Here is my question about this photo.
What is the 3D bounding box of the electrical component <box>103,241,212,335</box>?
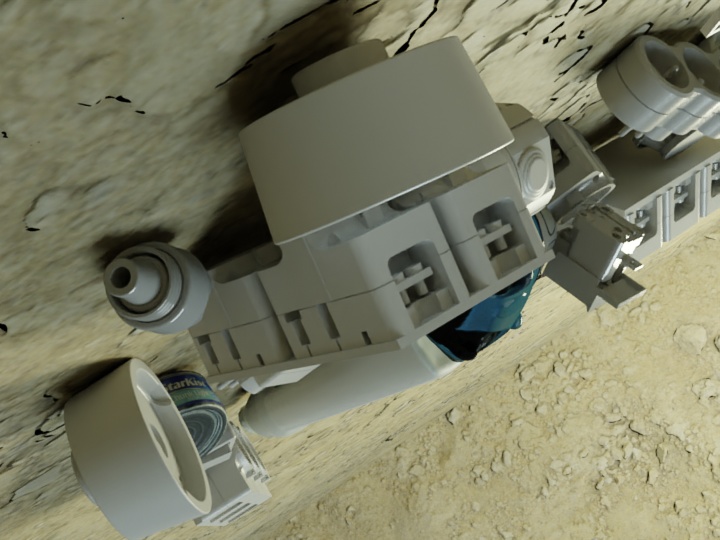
[{"bbox_3d":[-0.099,0.007,0.508,0.043,0.043,0.062,-35,166,7],"label":"electrical component"}]

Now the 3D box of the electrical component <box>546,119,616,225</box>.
[{"bbox_3d":[0.154,-0.071,0.808,0.050,0.055,0.089,-37,167,18],"label":"electrical component"}]

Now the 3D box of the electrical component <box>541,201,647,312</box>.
[{"bbox_3d":[0.173,-0.012,0.789,0.042,0.081,0.063,-20,140,-46],"label":"electrical component"}]

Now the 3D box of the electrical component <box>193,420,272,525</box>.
[{"bbox_3d":[-0.129,0.174,0.964,0.062,0.089,0.150,-32,168,-5],"label":"electrical component"}]

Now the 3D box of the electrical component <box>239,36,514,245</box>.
[{"bbox_3d":[0.002,-0.059,0.443,0.108,0.060,0.108,-24,-175,2],"label":"electrical component"}]

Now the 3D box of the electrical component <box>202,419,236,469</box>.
[{"bbox_3d":[-0.151,0.142,0.851,0.096,0.061,0.061,-28,167,-20],"label":"electrical component"}]

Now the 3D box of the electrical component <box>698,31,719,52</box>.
[{"bbox_3d":[0.274,-0.151,0.809,0.055,0.055,0.047,-27,163,-25],"label":"electrical component"}]

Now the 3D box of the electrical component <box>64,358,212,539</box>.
[{"bbox_3d":[-0.145,0.117,0.674,0.060,0.108,0.108,-27,167,-1],"label":"electrical component"}]

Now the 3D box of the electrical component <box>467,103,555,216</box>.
[{"bbox_3d":[0.066,-0.054,0.603,0.051,0.080,0.080,-30,168,-39],"label":"electrical component"}]

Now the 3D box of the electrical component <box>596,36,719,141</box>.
[{"bbox_3d":[0.211,-0.115,0.745,0.138,0.052,0.074,-2,150,-40],"label":"electrical component"}]

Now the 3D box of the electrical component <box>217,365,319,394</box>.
[{"bbox_3d":[-0.071,0.065,0.786,0.077,0.047,0.066,-36,167,15],"label":"electrical component"}]

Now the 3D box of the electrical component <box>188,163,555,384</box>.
[{"bbox_3d":[-0.008,0.002,0.558,0.105,0.060,0.186,-28,-174,-35],"label":"electrical component"}]

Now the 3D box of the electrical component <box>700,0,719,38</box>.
[{"bbox_3d":[0.224,-0.180,0.552,0.079,0.063,0.121,-29,167,-18],"label":"electrical component"}]

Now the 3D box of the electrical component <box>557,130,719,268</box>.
[{"bbox_3d":[0.236,-0.064,0.906,0.150,0.089,0.061,-29,125,-30],"label":"electrical component"}]
